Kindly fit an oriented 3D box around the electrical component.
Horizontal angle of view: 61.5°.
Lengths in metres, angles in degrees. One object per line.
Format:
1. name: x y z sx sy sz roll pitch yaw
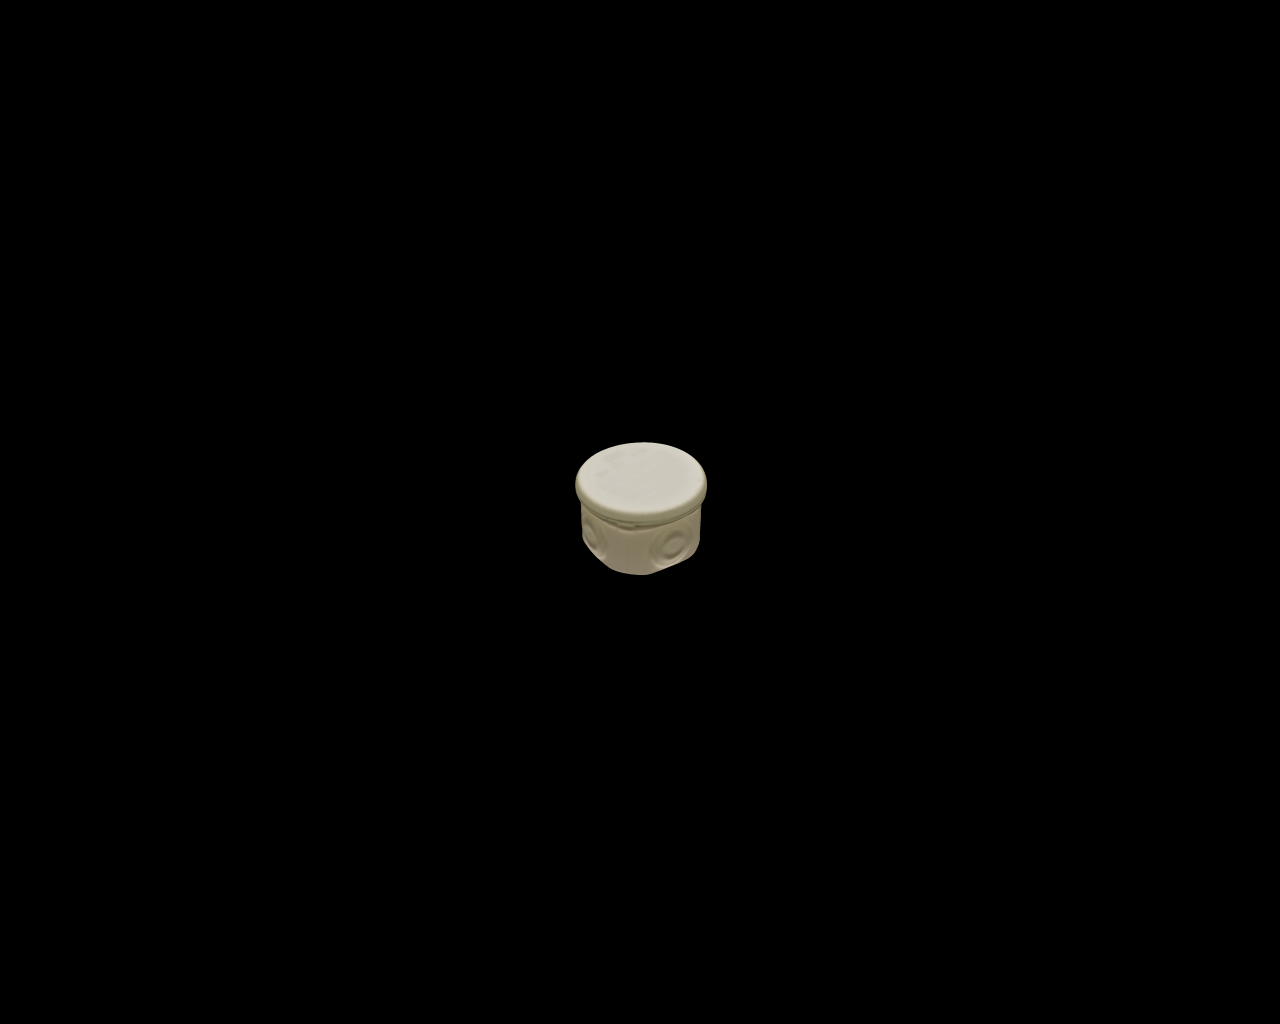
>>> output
1. electrical component: 0.001 -0.003 0.650 0.080 0.050 0.080 0 36 0
